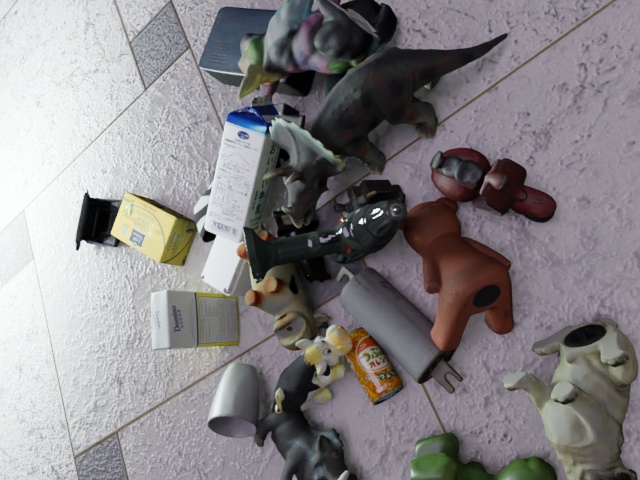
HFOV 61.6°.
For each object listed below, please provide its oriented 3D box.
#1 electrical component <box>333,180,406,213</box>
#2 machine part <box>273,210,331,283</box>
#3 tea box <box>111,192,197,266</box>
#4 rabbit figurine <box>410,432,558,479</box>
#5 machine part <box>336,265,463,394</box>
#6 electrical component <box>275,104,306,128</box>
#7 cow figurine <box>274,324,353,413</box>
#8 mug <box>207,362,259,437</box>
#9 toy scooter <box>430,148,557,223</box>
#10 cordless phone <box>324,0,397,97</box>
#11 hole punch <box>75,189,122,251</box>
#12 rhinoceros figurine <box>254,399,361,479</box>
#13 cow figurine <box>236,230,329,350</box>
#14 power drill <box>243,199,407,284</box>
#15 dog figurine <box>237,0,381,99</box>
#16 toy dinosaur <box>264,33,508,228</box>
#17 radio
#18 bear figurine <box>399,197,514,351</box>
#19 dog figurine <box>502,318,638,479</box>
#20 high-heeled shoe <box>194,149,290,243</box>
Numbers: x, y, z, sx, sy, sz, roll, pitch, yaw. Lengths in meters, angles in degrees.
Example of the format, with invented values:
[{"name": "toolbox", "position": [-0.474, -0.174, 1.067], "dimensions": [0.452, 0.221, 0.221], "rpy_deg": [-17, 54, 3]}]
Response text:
[{"name": "electrical component", "position": [0.081, -0.060, 0.817], "dimensions": [0.078, 0.102, 0.045], "rpy_deg": [-54, 50, 39]}, {"name": "machine part", "position": [-0.024, 0.007, 0.879], "dimensions": [0.039, 0.084, 0.139], "rpy_deg": [-47, 63, 54]}, {"name": "tea box", "position": [-0.334, -0.023, 1.082], "dimensions": [0.170, 0.068, 0.098], "rpy_deg": [22, 93, 32]}, {"name": "rabbit figurine", "position": [0.207, 0.323, 0.660], "dimensions": [0.170, 0.121, 0.159], "rpy_deg": [-11, 79, 15]}, {"name": "machine part", "position": [0.109, 0.120, 0.774], "dimensions": [0.243, 0.079, 0.079], "rpy_deg": [45, 105, 30]}, {"name": "electrical component", "position": [-0.068, -0.204, 0.959], "dimensions": [0.119, 0.047, 0.074], "rpy_deg": [4, 84, 32]}, {"name": "cow figurine", "position": [-0.017, 0.191, 0.796], "dimensions": [0.068, 0.098, 0.167], "rpy_deg": [50, 136, 31]}, {"name": "mug", "position": [-0.136, 0.268, 0.900], "dimensions": [0.081, 0.109, 0.107], "rpy_deg": [5, 49, 2]}, {"name": "toy scooter", "position": [0.215, -0.078, 0.709], "dimensions": [0.184, 0.135, 0.075], "rpy_deg": [29, 99, 34]}, {"name": "cordless phone", "position": [0.057, -0.289, 0.891], "dimensions": [0.147, 0.088, 0.184], "rpy_deg": [-4, 91, 31]}, {"name": "hole punch", "position": [-0.485, -0.041, 1.180], "dimensions": [0.116, 0.092, 0.142], "rpy_deg": [1, 84, 62]}, {"name": "rhinoceros figurine", "position": [-0.015, 0.325, 0.825], "dimensions": [0.191, 0.073, 0.112], "rpy_deg": [40, 93, 32]}, {"name": "cow figurine", "position": [-0.058, 0.091, 0.872], "dimensions": [0.085, 0.127, 0.195], "rpy_deg": [-36, 51, 21]}, {"name": "power drill", "position": [-0.002, -0.002, 0.750], "dimensions": [0.207, 0.232, 0.086], "rpy_deg": [-17, 82, -9]}, {"name": "dog figurine", "position": [-0.035, -0.286, 0.841], "dimensions": [0.191, 0.108, 0.219], "rpy_deg": [50, 121, 11]}, {"name": "toy dinosaur", "position": [0.074, -0.197, 0.785], "dimensions": [0.405, 0.192, 0.131], "rpy_deg": [-44, 64, 20]}, {"name": "radio", "position": [-0.109, -0.352, 0.998], "dimensions": [0.230, 0.073, 0.131], "rpy_deg": [19, 91, 31]}, {"name": "bear figurine", "position": [0.174, 0.034, 0.741], "dimensions": [0.196, 0.120, 0.131], "rpy_deg": [-123, 22, -52]}, {"name": "dog figurine", "position": [0.331, 0.209, 0.629], "dimensions": [0.172, 0.121, 0.190], "rpy_deg": [-33, 99, -10]}, {"name": "high-heeled shoe", "position": [-0.139, -0.086, 0.955], "dimensions": [0.249, 0.086, 0.145], "rpy_deg": [-18, 61, 42]}]
